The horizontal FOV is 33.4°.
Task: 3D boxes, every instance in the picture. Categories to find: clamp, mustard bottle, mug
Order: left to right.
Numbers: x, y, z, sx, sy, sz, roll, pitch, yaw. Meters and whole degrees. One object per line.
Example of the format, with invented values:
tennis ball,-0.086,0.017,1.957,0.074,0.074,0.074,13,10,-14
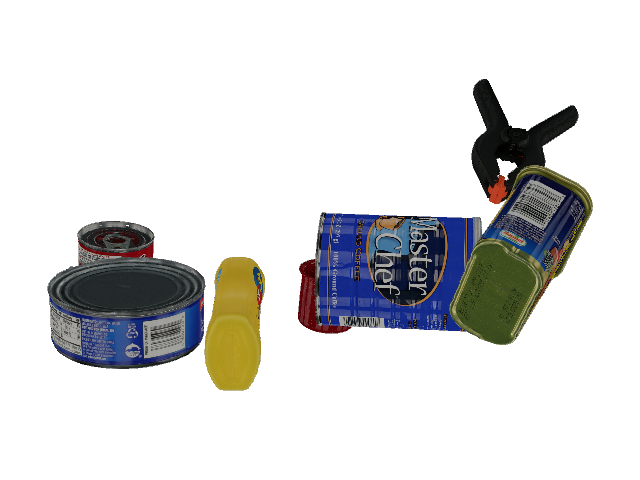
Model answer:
mustard bottle,-0.091,0.073,1.166,0.058,0.096,0.191,-1,28,-1
mug,0.022,0.084,1.514,0.117,0.081,0.093,18,23,27
clamp,0.202,-0.113,1.169,0.120,0.039,0.171,21,49,17

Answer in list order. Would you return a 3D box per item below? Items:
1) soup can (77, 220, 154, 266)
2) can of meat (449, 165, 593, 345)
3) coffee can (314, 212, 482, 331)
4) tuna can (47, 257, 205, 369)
soup can,-0.187,0.042,0.972,0.068,0.102,0.068,5,21,-2
can of meat,0.137,0.013,0.741,0.057,0.102,0.083,29,52,14
coffee can,0.070,0.028,0.946,0.140,0.103,0.102,2,0,6
tuna can,-0.107,0.039,0.592,0.086,0.034,0.086,2,19,-1
